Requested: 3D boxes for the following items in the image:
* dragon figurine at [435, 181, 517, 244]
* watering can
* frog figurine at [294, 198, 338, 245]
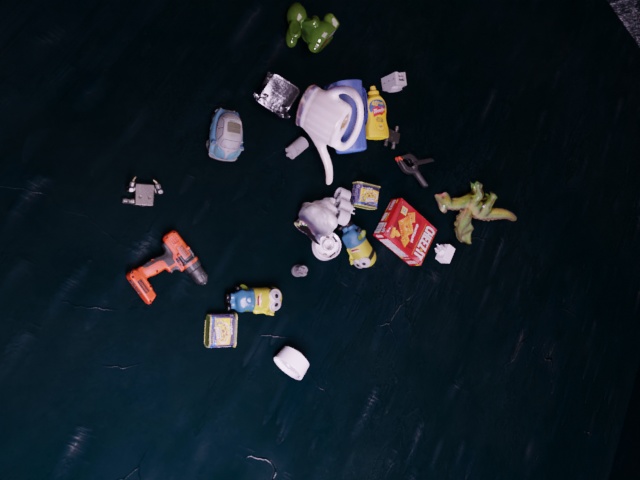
[{"bbox_3d":[0.630,-0.096,2.102,0.406,0.123,0.243,33,88,-23],"label":"dragon figurine"},{"bbox_3d":[0.014,-0.361,1.692,0.225,0.340,0.106,34,37,13],"label":"watering can"},{"bbox_3d":[0.005,-0.085,1.688,0.161,0.139,0.120,-49,149,-20],"label":"frog figurine"}]
